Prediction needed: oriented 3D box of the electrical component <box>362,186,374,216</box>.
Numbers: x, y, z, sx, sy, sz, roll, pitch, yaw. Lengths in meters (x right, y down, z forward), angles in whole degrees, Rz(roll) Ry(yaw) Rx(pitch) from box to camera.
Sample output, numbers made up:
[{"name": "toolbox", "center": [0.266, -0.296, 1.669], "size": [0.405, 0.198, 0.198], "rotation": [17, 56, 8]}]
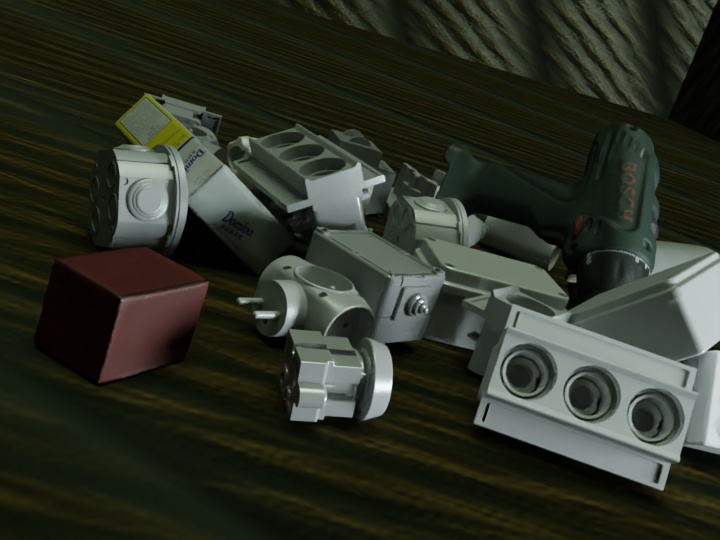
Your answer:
[{"name": "electrical component", "center": [-0.032, -0.075, 1.026], "size": [0.081, 0.043, 0.043], "rotation": [18, 17, -5]}]

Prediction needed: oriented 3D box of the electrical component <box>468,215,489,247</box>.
[{"name": "electrical component", "center": [0.100, -0.039, 1.059], "size": [0.040, 0.040, 0.078], "rotation": [32, 21, 36]}]

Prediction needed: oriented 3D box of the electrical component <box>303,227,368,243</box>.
[{"name": "electrical component", "center": [-0.013, -0.027, 0.895], "size": [0.043, 0.043, 0.062], "rotation": [30, 19, 33]}]

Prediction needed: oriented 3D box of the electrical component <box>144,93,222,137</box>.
[{"name": "electrical component", "center": [-0.183, -0.143, 1.078], "size": [0.081, 0.042, 0.063], "rotation": [15, 21, -12]}]

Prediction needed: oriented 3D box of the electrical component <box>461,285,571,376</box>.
[{"name": "electrical component", "center": [0.110, 0.050, 0.754], "size": [0.081, 0.063, 0.042], "rotation": [28, 20, 28]}]

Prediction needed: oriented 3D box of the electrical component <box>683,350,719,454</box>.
[{"name": "electrical component", "center": [0.247, 0.096, 0.769], "size": [0.047, 0.065, 0.077], "rotation": [15, -12, -15]}]

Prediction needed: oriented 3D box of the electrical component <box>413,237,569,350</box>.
[{"name": "electrical component", "center": [0.096, 0.023, 0.833], "size": [0.113, 0.057, 0.078], "rotation": [14, 18, -15]}]

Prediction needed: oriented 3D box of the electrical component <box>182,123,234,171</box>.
[{"name": "electrical component", "center": [-0.149, -0.101, 0.979], "size": [0.079, 0.044, 0.077], "rotation": [23, 17, 13]}]

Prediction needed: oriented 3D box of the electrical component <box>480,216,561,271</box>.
[{"name": "electrical component", "center": [0.175, -0.036, 1.123], "size": [0.077, 0.044, 0.079], "rotation": [25, 18, 18]}]

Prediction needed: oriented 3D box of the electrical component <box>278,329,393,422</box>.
[{"name": "electrical component", "center": [-0.014, 0.061, 0.619], "size": [0.055, 0.048, 0.066], "rotation": [6, 20, -16]}]

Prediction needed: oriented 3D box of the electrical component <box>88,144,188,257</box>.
[{"name": "electrical component", "center": [-0.155, -0.049, 0.753], "size": [0.051, 0.080, 0.080], "rotation": [2, 24, -31]}]

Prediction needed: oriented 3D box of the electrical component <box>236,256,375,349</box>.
[{"name": "electrical component", "center": [-0.043, 0.025, 0.702], "size": [0.079, 0.044, 0.077], "rotation": [2, 24, -43]}]

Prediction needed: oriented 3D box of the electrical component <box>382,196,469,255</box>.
[{"name": "electrical component", "center": [0.054, -0.022, 0.895], "size": [0.051, 0.080, 0.080], "rotation": [7, 20, -20]}]

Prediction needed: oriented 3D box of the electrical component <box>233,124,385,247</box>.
[{"name": "electrical component", "center": [-0.040, -0.065, 0.840], "size": [0.079, 0.063, 0.121], "rotation": [-19, 28, -19]}]

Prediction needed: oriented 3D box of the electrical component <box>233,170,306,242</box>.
[{"name": "electrical component", "center": [-0.064, -0.068, 0.956], "size": [0.100, 0.048, 0.099], "rotation": [18, 18, 2]}]

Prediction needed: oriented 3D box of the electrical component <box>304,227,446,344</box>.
[{"name": "electrical component", "center": [0.010, 0.016, 0.756], "size": [0.096, 0.061, 0.062], "rotation": [32, 22, 37]}]

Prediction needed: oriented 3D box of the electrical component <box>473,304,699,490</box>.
[{"name": "electrical component", "center": [0.139, 0.081, 0.678], "size": [0.121, 0.078, 0.063], "rotation": [20, -12, 2]}]

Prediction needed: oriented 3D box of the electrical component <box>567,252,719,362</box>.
[{"name": "electrical component", "center": [0.208, 0.038, 0.780], "size": [0.109, 0.056, 0.109], "rotation": [-24, -3, 37]}]

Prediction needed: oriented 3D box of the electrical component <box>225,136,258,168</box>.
[{"name": "electrical component", "center": [-0.098, -0.107, 1.054], "size": [0.062, 0.043, 0.043], "rotation": [3, 23, -45]}]
